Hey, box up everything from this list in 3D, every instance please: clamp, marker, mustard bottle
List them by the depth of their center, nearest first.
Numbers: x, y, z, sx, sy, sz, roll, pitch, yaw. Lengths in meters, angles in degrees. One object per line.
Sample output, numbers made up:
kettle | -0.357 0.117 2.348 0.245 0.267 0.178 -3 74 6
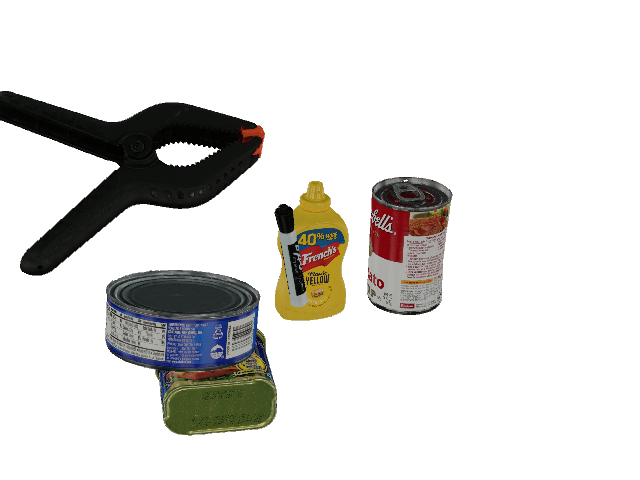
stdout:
clamp | -0.143 -0.052 0.812 0.209 0.164 0.036 -5 -31 -14
marker | -0.030 0.016 1.101 0.020 0.121 0.020 -6 33 4
mustard bottle | -0.010 0.012 1.435 0.096 0.192 0.058 -5 25 -18

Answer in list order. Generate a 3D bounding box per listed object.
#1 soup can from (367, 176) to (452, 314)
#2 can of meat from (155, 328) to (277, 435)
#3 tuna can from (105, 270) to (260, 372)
soup can | 0.076 0.004 0.921 0.068 0.102 0.068 1 26 -1
can of meat | -0.091 0.123 0.930 0.102 0.057 0.084 -4 27 -10
tuna can | -0.078 0.044 0.600 0.086 0.034 0.086 5 14 -1
